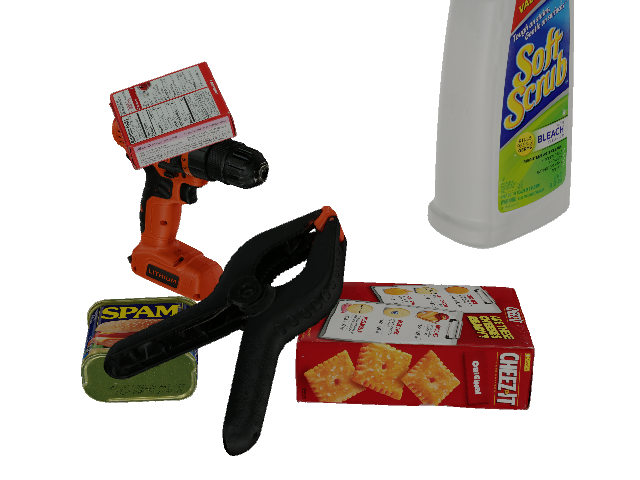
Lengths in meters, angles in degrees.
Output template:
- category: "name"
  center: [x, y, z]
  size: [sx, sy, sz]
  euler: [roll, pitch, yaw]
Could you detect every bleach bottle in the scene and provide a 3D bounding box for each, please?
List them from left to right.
- category: "bleach bottle"
  center: [0.118, -0.126, 0.690]
  size: [0.102, 0.251, 0.068]
  euler: [-22, 33, -29]

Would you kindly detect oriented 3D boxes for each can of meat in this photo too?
- category: "can of meat"
  center: [-0.155, 0.095, 0.926]
  size: [0.102, 0.057, 0.084]
  euler: [-2, 28, -4]

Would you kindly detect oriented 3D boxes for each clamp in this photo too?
- category: "clamp"
  center: [-0.036, 0.050, 0.644]
  size: [0.120, 0.171, 0.039]
  euler: [37, -19, 34]

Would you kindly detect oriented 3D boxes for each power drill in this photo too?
- category: "power drill"
  center: [-0.134, -0.035, 1.099]
  size: [0.185, 0.188, 0.057]
  euler: [22, 33, 28]

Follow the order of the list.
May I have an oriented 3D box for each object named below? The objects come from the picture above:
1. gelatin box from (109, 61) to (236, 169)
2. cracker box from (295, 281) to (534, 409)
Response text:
- category: "gelatin box"
  center: [-0.123, -0.103, 0.878]
  size: [0.089, 0.073, 0.030]
  euler: [-21, -41, -7]
- category: "cracker box"
  center: [0.088, 0.100, 1.035]
  size: [0.213, 0.072, 0.164]
  euler: [2, 18, 3]
